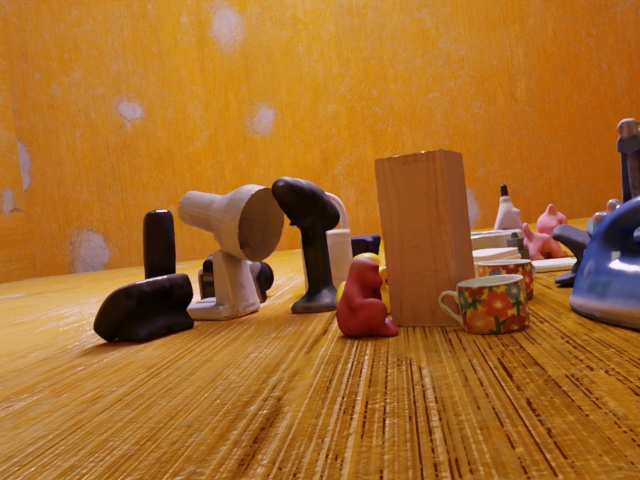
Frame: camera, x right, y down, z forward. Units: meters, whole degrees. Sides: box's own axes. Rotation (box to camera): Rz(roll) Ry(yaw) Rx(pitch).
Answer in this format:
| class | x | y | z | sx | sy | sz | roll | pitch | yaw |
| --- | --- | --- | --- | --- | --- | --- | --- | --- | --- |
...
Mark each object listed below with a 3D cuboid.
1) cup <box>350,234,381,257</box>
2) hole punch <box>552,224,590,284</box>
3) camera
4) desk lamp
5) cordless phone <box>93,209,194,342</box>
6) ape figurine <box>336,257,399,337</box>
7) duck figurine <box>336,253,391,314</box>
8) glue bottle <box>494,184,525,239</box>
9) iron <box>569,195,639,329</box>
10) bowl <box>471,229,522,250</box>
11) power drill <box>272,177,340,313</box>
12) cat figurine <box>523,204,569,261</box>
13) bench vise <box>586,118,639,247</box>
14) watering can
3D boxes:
| class | x | y | z | sx | sy | sz | roll | pitch | yaw |
| --- | --- | --- | --- | --- | --- | --- | --- | --- | --- |
| cup | 0.099 | 0.038 | 1.278 | 0.092 | 0.095 | 0.117 | -7 | 2 | -15 |
| hole punch | 0.408 | 0.019 | 0.860 | 0.100 | 0.091 | 0.109 | -5 | 3 | 35 |
| camera | -0.148 | 0.069 | 1.108 | 0.142 | 0.101 | 0.137 | -4 | 3 | 45 |
| desk lamp | -0.156 | 0.019 | 0.942 | 0.202 | 0.213 | 0.118 | -5 | 3 | 32 |
| cordless phone | -0.260 | 0.049 | 0.839 | 0.094 | 0.185 | 0.148 | -5 | 2 | 28 |
| ape figurine | 0.054 | 0.065 | 0.674 | 0.076 | 0.092 | 0.078 | -6 | 2 | 24 |
| duck figurine | 0.066 | 0.062 | 0.827 | 0.104 | 0.086 | 0.078 | -4 | 3 | 45 |
| glue bottle | 0.425 | -0.040 | 1.293 | 0.078 | 0.173 | 0.037 | -6 | 2 | 12 |
| iron | 0.341 | 0.011 | 0.571 | 0.119 | 0.141 | 0.257 | -7 | 2 | -21 |
| bowl | 0.343 | 0.022 | 1.212 | 0.167 | 0.075 | 0.167 | -7 | 2 | 1 |
| power drill | -0.014 | 0.006 | 0.915 | 0.075 | 0.208 | 0.230 | -6 | 2 | 15 |
| cat figurine | 0.485 | -0.017 | 1.235 | 0.128 | 0.118 | 0.067 | -8 | 2 | -24 |
| bench vise | 0.405 | -0.042 | 0.746 | 0.121 | 0.220 | 0.208 | -6 | 2 | 18 |
| watering can | 0.012 | 0.004 | 1.104 | 0.101 | 0.194 | 0.172 | -7 | 2 | -13 |
